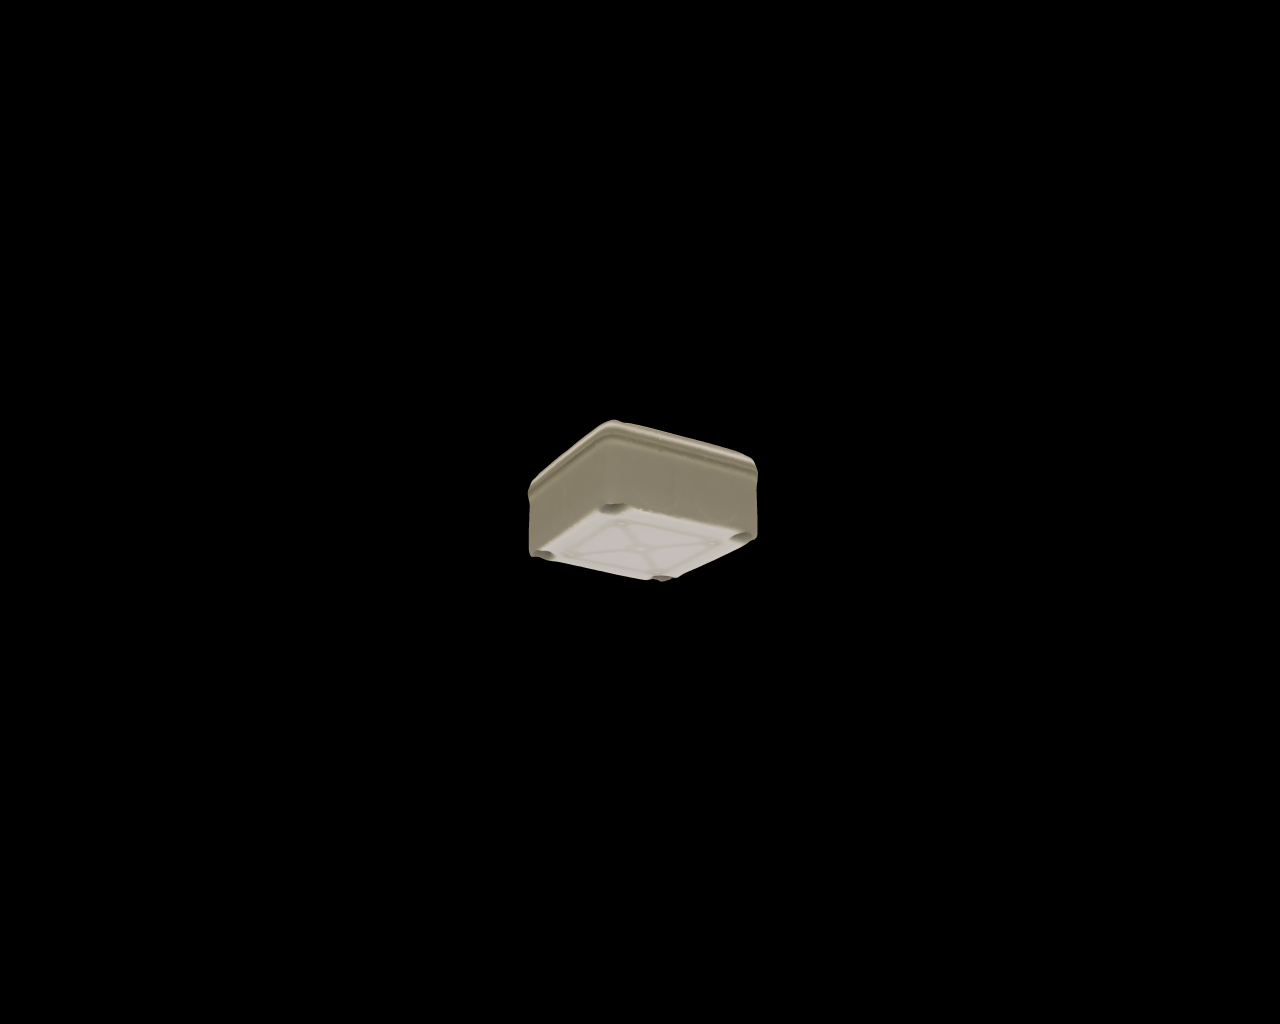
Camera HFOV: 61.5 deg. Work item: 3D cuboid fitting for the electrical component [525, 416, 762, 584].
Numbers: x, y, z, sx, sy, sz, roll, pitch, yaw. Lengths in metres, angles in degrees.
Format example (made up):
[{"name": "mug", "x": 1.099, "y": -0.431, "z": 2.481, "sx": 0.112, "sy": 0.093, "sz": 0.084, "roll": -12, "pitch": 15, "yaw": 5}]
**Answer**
[{"name": "electrical component", "x": 0.001, "y": -0.003, "z": 0.650, "sx": 0.109, "sy": 0.056, "sz": 0.108, "roll": 13, "pitch": -26, "yaw": -29}]
